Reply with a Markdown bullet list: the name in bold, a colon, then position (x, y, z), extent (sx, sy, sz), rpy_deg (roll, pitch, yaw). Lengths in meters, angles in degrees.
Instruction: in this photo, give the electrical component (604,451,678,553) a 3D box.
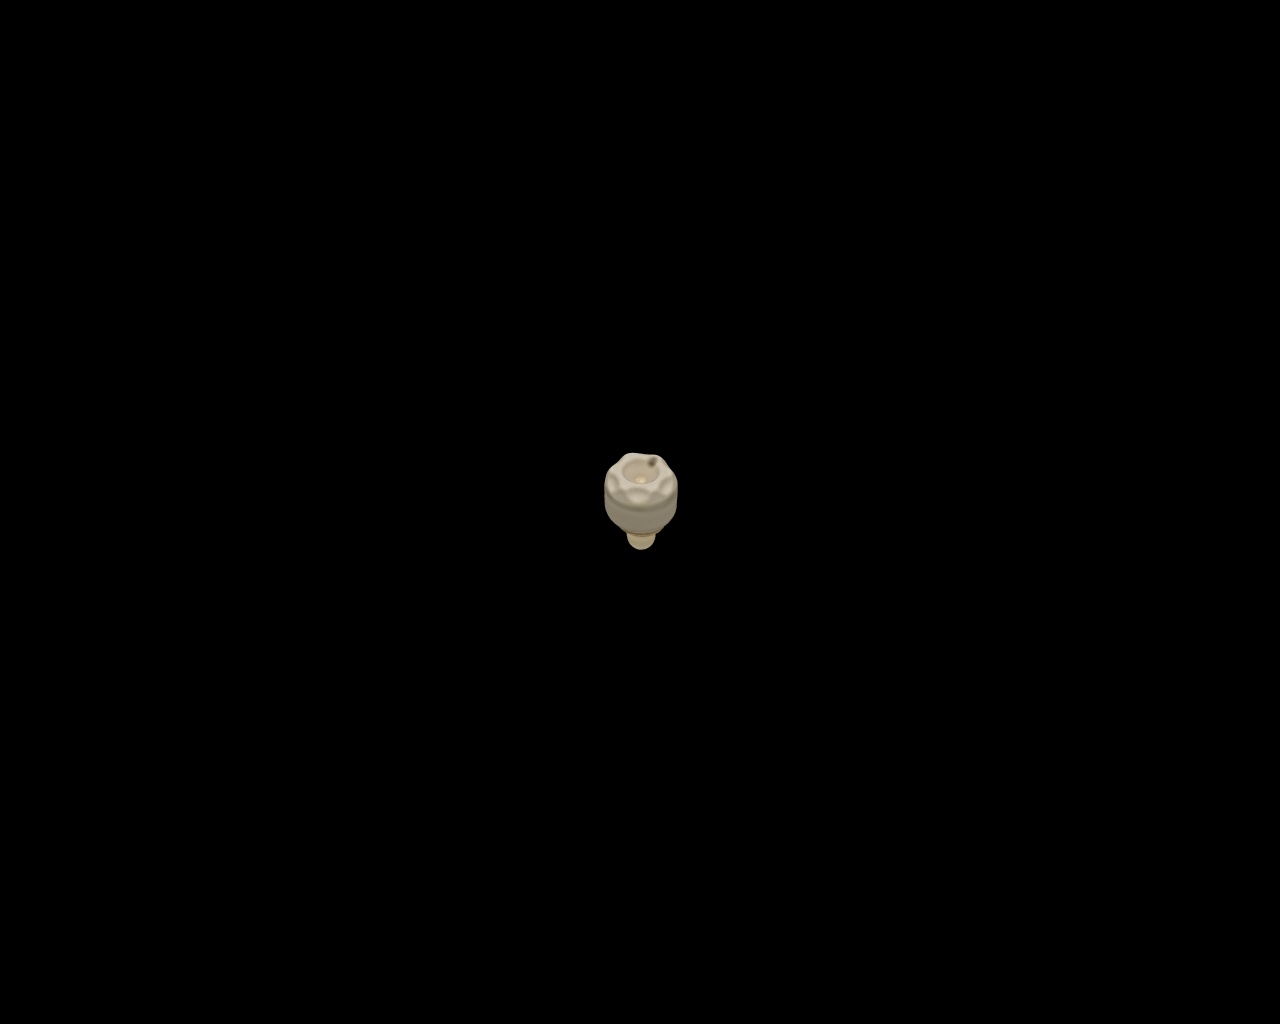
- **electrical component**: position (0.001, -0.003, 0.650), extent (0.043, 0.062, 0.043), rpy_deg (0, 43, 0)
